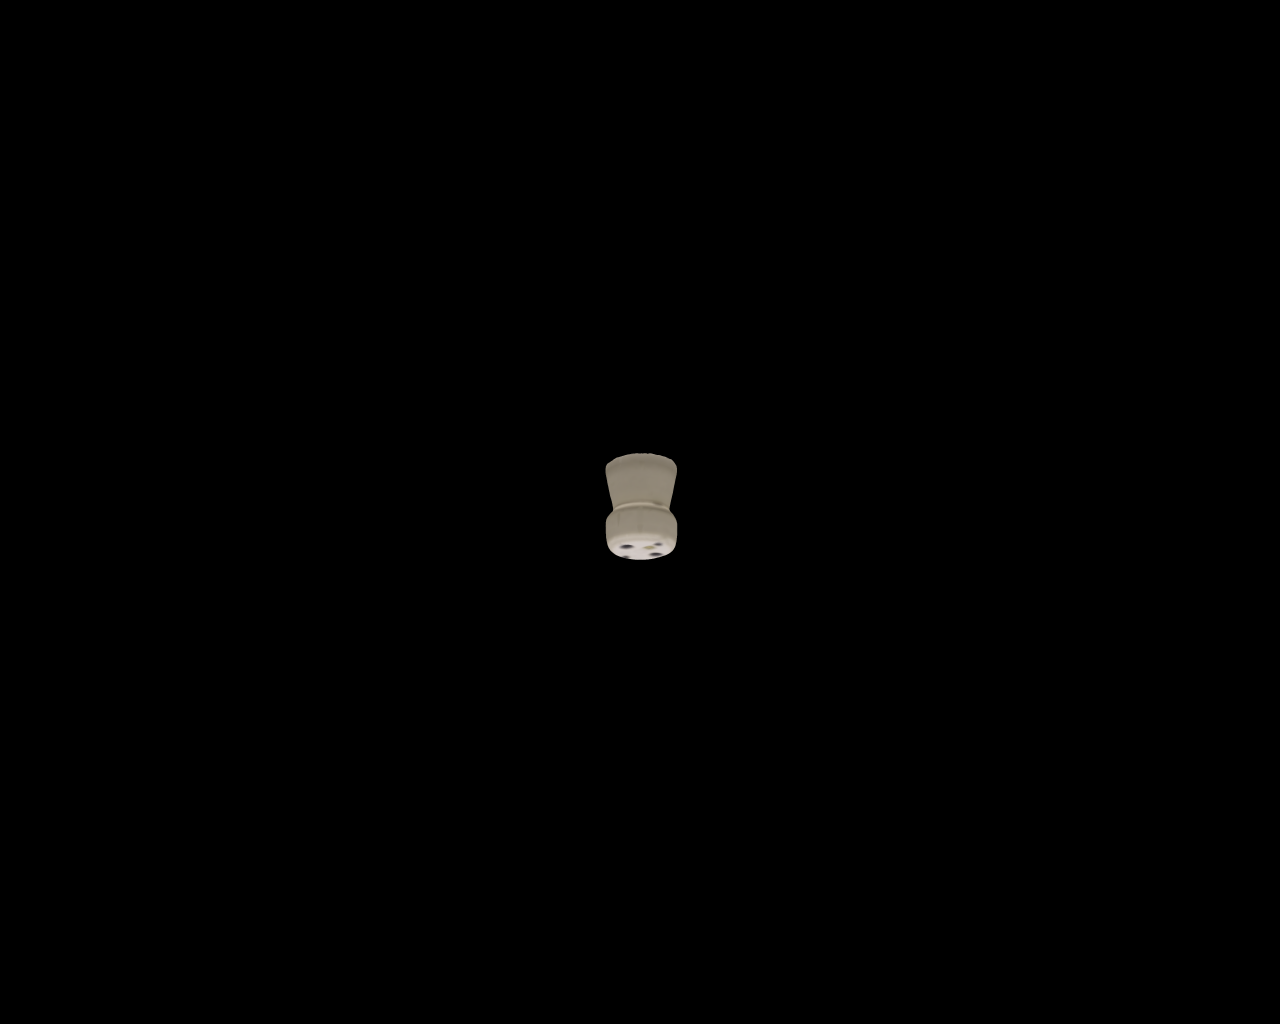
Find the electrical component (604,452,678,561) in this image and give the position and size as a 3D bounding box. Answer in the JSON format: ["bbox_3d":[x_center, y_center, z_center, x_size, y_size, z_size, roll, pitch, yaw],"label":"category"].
[{"bbox_3d":[0.001,-0.003,0.650,0.045,0.055,0.044,0,-21,0],"label":"electrical component"}]
